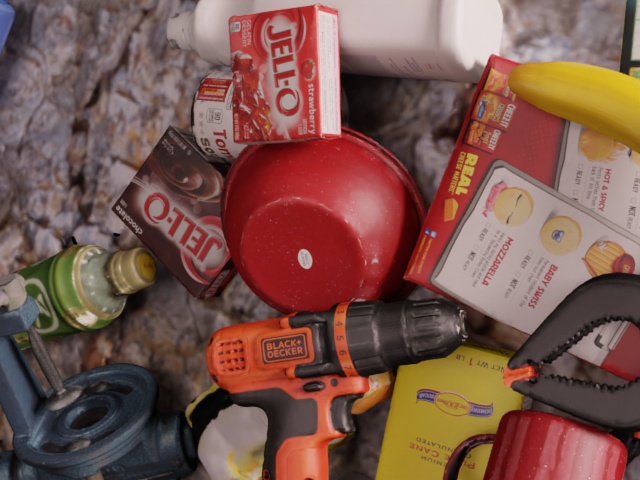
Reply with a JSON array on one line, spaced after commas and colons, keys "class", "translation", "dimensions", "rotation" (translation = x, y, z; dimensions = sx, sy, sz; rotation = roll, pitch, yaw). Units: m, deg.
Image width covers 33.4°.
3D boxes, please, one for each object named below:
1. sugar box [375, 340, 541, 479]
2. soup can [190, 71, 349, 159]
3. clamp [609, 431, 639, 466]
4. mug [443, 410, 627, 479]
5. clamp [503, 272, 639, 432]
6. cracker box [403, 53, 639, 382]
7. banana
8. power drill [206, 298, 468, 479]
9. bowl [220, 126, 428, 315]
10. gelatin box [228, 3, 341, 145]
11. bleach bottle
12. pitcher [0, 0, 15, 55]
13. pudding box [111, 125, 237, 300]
[{"class": "sugar box", "translation": [0.090, 0.158, 0.750], "dimensions": [0.093, 0.048, 0.176], "rotation": [13, 93, 25]}, {"class": "soup can", "translation": [-0.038, -0.092, 0.805], "dimensions": [0.102, 0.068, 0.068], "rotation": [8, 92, 25]}, {"class": "clamp", "translation": [0.180, 0.192, 0.703], "dimensions": [0.120, 0.039, 0.171], "rotation": [13, 82, 38]}, {"class": "mug", "translation": [0.133, 0.156, 0.670], "dimensions": [0.117, 0.093, 0.081], "rotation": [6, 68, 35]}, {"class": "clamp", "translation": [0.212, 0.066, 0.619], "dimensions": [0.210, 0.036, 0.164], "rotation": [-24, 72, 23]}, {"class": "cracker box", "translation": [0.184, -0.008, 0.695], "dimensions": [0.214, 0.072, 0.164], "rotation": [24, 100, 23]}, {"class": "banana", "translation": [0.190, -0.054, 0.614], "dimensions": [0.069, 0.037, 0.198], "rotation": [-24, 52, -15]}, {"class": "power drill", "translation": [0.018, 0.135, 0.710], "dimensions": [0.185, 0.057, 0.187], "rotation": [-10, 79, 22]}, {"class": "bowl", "translation": [-0.005, 0.001, 0.758], "dimensions": [0.162, 0.055, 0.162], "rotation": [8, 118, 15]}, {"class": "gelatin box", "translation": [-0.024, -0.111, 0.721], "dimensions": [0.073, 0.030, 0.089], "rotation": [0, 93, 33]}, {"class": "bleach bottle", "translation": [-0.003, -0.153, 0.770], "dimensions": [0.251, 0.102, 0.068], "rotation": [5, 83, 25]}, {"class": "pitcher", "translation": [-0.370, -0.124, 0.945], "dimensions": [0.149, 0.145, 0.243], "rotation": [29, 98, 11]}, {"class": "pudding box", "translation": [-0.100, -0.022, 0.850], "dimensions": [0.113, 0.039, 0.090], "rotation": [45, 108, 20]}]
